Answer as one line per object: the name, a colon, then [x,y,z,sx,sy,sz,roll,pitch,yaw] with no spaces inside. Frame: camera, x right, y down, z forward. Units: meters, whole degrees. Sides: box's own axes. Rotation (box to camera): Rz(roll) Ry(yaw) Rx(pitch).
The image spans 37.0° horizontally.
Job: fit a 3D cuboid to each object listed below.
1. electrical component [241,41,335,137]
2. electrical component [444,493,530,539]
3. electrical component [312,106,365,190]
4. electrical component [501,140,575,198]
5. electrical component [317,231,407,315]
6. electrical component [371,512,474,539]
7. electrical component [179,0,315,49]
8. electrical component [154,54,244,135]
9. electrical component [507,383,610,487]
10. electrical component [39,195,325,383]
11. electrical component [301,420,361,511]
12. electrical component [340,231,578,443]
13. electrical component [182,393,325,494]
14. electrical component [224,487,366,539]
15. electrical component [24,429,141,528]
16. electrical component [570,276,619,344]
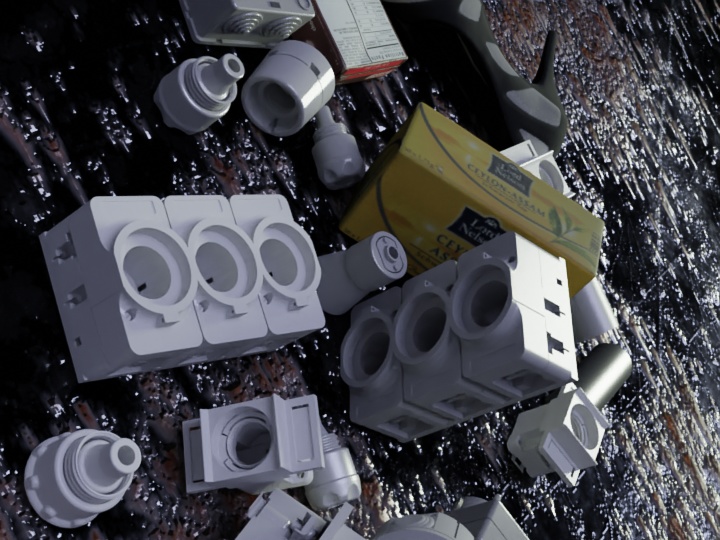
electrical component: [-0.052,-0.128,0.766,0.055,0.055,0.047,49,44,-17]
electrical component: [0.072,0.175,0.708,0.047,0.083,0.075,53,40,-12]
electrical component: [-0.020,-0.092,0.797,0.035,0.035,0.061,0,66,-48]
electrical component: [0.122,-0.057,0.912,0.121,0.063,0.078,-26,89,-51]
electrical component: [0.000,0.000,0.741,0.044,0.065,0.044,25,52,-37]
electrical component: [0.035,0.184,0.633,0.080,0.080,0.051,62,12,-1]
electrical component: [-0.087,-0.212,0.779,0.100,0.048,0.099,-10,77,-49]
electrical component: [-0.101,-0.118,0.699,0.043,0.062,0.043,25,52,-37]
electrical component: [0.153,0.130,0.839,0.042,0.064,0.081,50,40,-13]
electrical component: [-0.098,0.006,0.633,0.150,0.062,0.089,-5,73,-49]
electrical component: [-0.023,0.118,0.675,0.035,0.035,0.061,-3,69,-49]
electrical component: [0.061,0.047,0.715,0.062,0.150,0.089,27,50,-37]
electrical component: [-0.057,0.102,0.616,0.064,0.081,0.042,50,30,-64]
electrical component: [-0.057,0.178,0.574,0.063,0.078,0.121,33,40,8]
electrical component: [-0.134,0.100,0.539,0.048,0.062,0.048,25,52,-37]
electrical component: [0.195,0.021,0.964,0.043,0.043,0.081,-18,83,-51]
